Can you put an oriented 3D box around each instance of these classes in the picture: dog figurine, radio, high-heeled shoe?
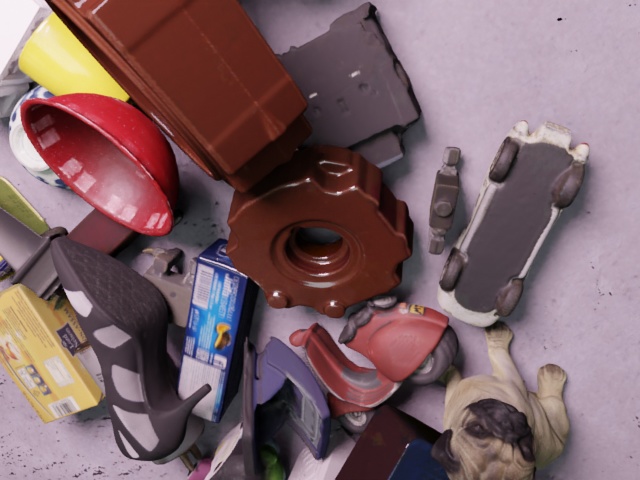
[{"bbox_3d":[-0.065,0.347,0.661,0.219,0.108,0.191,42,111,-9],"label":"dog figurine"},{"bbox_3d":[0.177,0.192,0.496,0.172,0.190,0.121,37,114,-4],"label":"dog figurine"},{"bbox_3d":[0.125,0.278,0.545,0.229,0.073,0.131,35,88,-20],"label":"radio"},{"bbox_3d":[-0.222,0.123,0.568,0.145,0.086,0.248,-38,95,21],"label":"high-heeled shoe"}]

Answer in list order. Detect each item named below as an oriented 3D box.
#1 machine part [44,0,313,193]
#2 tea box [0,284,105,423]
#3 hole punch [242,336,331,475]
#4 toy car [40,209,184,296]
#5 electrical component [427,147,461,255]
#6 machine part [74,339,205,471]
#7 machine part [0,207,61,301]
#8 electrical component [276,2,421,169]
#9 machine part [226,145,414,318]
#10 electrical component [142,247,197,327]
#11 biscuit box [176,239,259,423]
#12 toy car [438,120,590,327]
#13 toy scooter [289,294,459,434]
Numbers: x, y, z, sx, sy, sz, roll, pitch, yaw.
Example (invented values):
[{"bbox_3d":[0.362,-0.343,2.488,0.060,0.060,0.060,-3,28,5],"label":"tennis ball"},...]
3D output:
[{"bbox_3d":[-0.113,-0.139,0.417,0.087,0.202,0.200,-45,124,-8],"label":"machine part"},{"bbox_3d":[-0.333,0.129,0.661,0.098,0.068,0.169,-21,103,19],"label":"tea box"},{"bbox_3d":[-0.041,0.174,0.577,0.092,0.116,0.142,-6,137,-6],"label":"hole punch"},{"bbox_3d":[-0.234,-0.010,0.594,0.202,0.053,0.089,-39,90,20],"label":"toy car"},{"bbox_3d":[0.114,-0.037,0.494,0.021,0.063,0.093,11,111,9],"label":"electrical component"},{"bbox_3d":[-0.214,0.179,0.645,0.079,0.079,0.243,-24,103,20],"label":"machine part"},{"bbox_3d":[-0.325,0.000,0.572,0.084,0.039,0.139,-41,99,22],"label":"machine part"},{"bbox_3d":[0.026,-0.125,0.487,0.115,0.058,0.134,-23,103,22],"label":"electrical component"},{"bbox_3d":[-0.001,-0.002,0.507,0.179,0.056,0.179,3,132,4],"label":"machine part"},{"bbox_3d":[-0.174,0.054,0.608,0.078,0.045,0.102,13,114,-1],"label":"electrical component"},{"bbox_3d":[-0.113,0.102,0.602,0.059,0.063,0.202,18,113,7],"label":"biscuit box"},{"bbox_3d":[0.172,-0.011,0.497,0.074,0.056,0.201,24,112,11],"label":"toy car"},{"bbox_3d":[0.045,0.117,0.565,0.135,0.075,0.184,40,118,0],"label":"toy scooter"}]
